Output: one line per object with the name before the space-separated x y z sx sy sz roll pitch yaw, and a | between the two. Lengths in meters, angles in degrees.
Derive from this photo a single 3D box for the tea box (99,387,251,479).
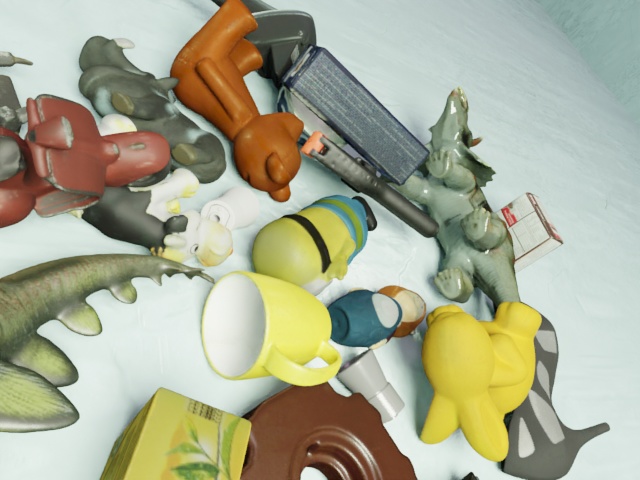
tea box | -0.103 0.184 0.301 0.068 0.098 0.170 29 42 -16

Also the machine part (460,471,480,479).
machine part | 0.134 0.250 0.469 0.138 0.039 0.084 27 39 -55

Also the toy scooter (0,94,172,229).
toy scooter | -0.199 -0.052 0.366 0.184 0.135 0.075 -11 90 -7

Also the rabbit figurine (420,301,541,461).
rabbit figurine | 0.144 0.128 0.541 0.173 0.122 0.162 38 63 -57

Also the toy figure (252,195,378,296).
toy figure | -0.004 -0.001 0.573 0.089 0.082 0.180 48 40 -1

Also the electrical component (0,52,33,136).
electrical component | -0.292 -0.128 0.469 0.078 0.045 0.102 1 54 -42

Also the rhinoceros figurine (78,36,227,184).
rhinoceros figurine | -0.175 -0.131 0.552 0.190 0.073 0.112 43 39 0

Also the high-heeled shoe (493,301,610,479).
high-heeled shoe | 0.232 0.169 0.654 0.145 0.086 0.249 -11 39 -13

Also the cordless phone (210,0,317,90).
cordless phone | -0.097 -0.291 0.733 0.184 0.088 0.146 35 -1 3

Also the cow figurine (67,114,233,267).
cow figurine | -0.158 -0.027 0.472 0.167 0.068 0.098 41 43 3

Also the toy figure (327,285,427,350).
toy figure | 0.071 0.082 0.584 0.154 0.058 0.064 -3 96 -45

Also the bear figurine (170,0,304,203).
bear figurine | -0.073 -0.148 0.607 0.196 0.120 0.132 44 81 10

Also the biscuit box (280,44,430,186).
biscuit box | 0.047 -0.150 0.667 0.202 0.063 0.059 37 8 -29

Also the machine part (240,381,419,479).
machine part | 0.001 0.194 0.415 0.179 0.056 0.179 24 41 -23

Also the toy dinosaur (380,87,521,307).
toy dinosaur | 0.210 -0.020 0.756 0.192 0.131 0.405 9 57 -46

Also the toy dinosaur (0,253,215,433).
toy dinosaur | -0.245 0.075 0.283 0.198 0.105 0.471 51 40 0
